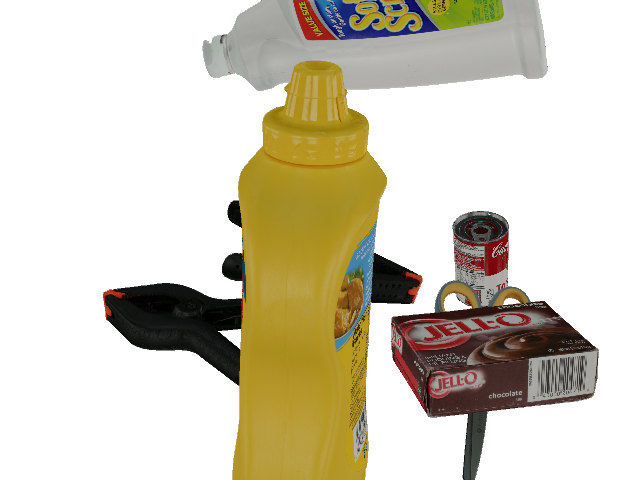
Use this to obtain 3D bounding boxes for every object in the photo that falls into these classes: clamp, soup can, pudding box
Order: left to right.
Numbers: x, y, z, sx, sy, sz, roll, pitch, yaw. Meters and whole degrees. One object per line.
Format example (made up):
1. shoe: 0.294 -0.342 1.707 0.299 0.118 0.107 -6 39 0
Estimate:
1. clamp: -0.098 0.065 0.901 0.172 0.039 0.120 17 27 22
2. clamp: -0.002 0.024 1.048 0.210 0.036 0.164 19 21 -3
3. soup can: 0.198 0.024 1.320 0.068 0.102 0.068 -4 34 3
4. pudding box: 0.110 0.075 0.694 0.113 0.039 0.090 -3 18 -10

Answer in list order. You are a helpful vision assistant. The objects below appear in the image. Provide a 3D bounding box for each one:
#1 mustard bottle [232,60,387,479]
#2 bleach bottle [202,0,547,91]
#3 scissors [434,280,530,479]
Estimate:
1. mustard bottle: -0.005 0.022 0.439 0.058 0.192 0.096 8 25 10
2. bleach bottle: 0.035 -0.151 0.794 0.251 0.102 0.068 -9 -30 12
3. scissors: 0.121 0.107 0.904 0.096 0.201 0.016 26 -38 10
